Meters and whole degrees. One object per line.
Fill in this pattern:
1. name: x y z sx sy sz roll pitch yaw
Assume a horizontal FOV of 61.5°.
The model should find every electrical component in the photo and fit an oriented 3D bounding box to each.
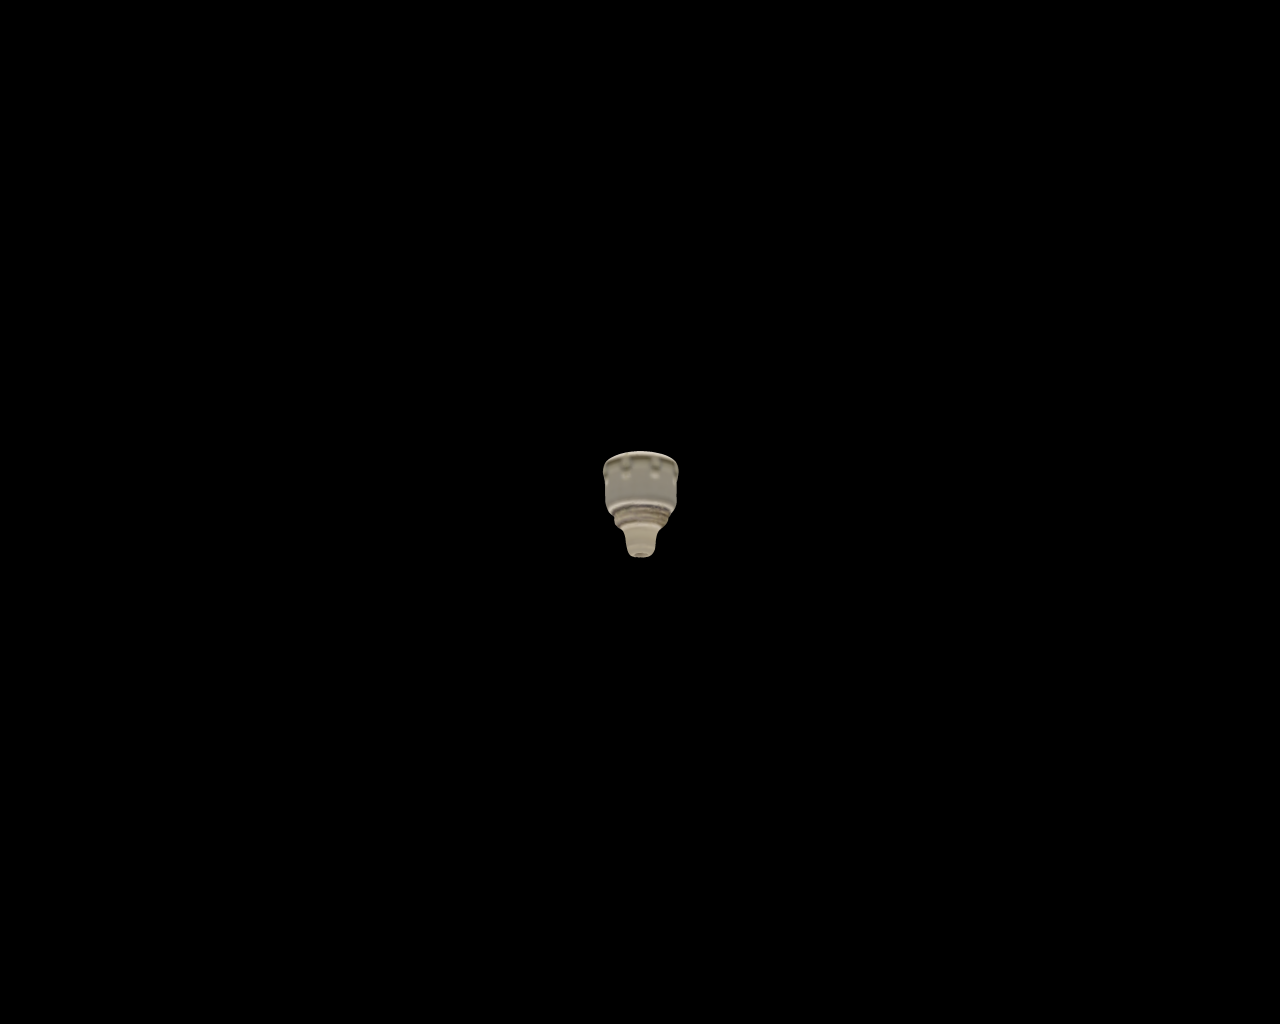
1. electrical component: 0.001 -0.003 0.650 0.048 0.062 0.048 0 -16 0
